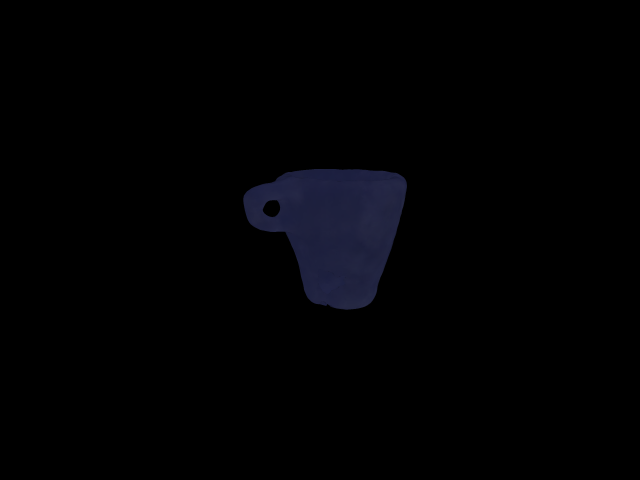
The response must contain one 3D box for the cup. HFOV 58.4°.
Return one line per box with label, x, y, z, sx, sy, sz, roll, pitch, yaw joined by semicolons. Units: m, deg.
cup;0.004;0.001;0.400;0.118;0.095;0.091;-7;14;-30
